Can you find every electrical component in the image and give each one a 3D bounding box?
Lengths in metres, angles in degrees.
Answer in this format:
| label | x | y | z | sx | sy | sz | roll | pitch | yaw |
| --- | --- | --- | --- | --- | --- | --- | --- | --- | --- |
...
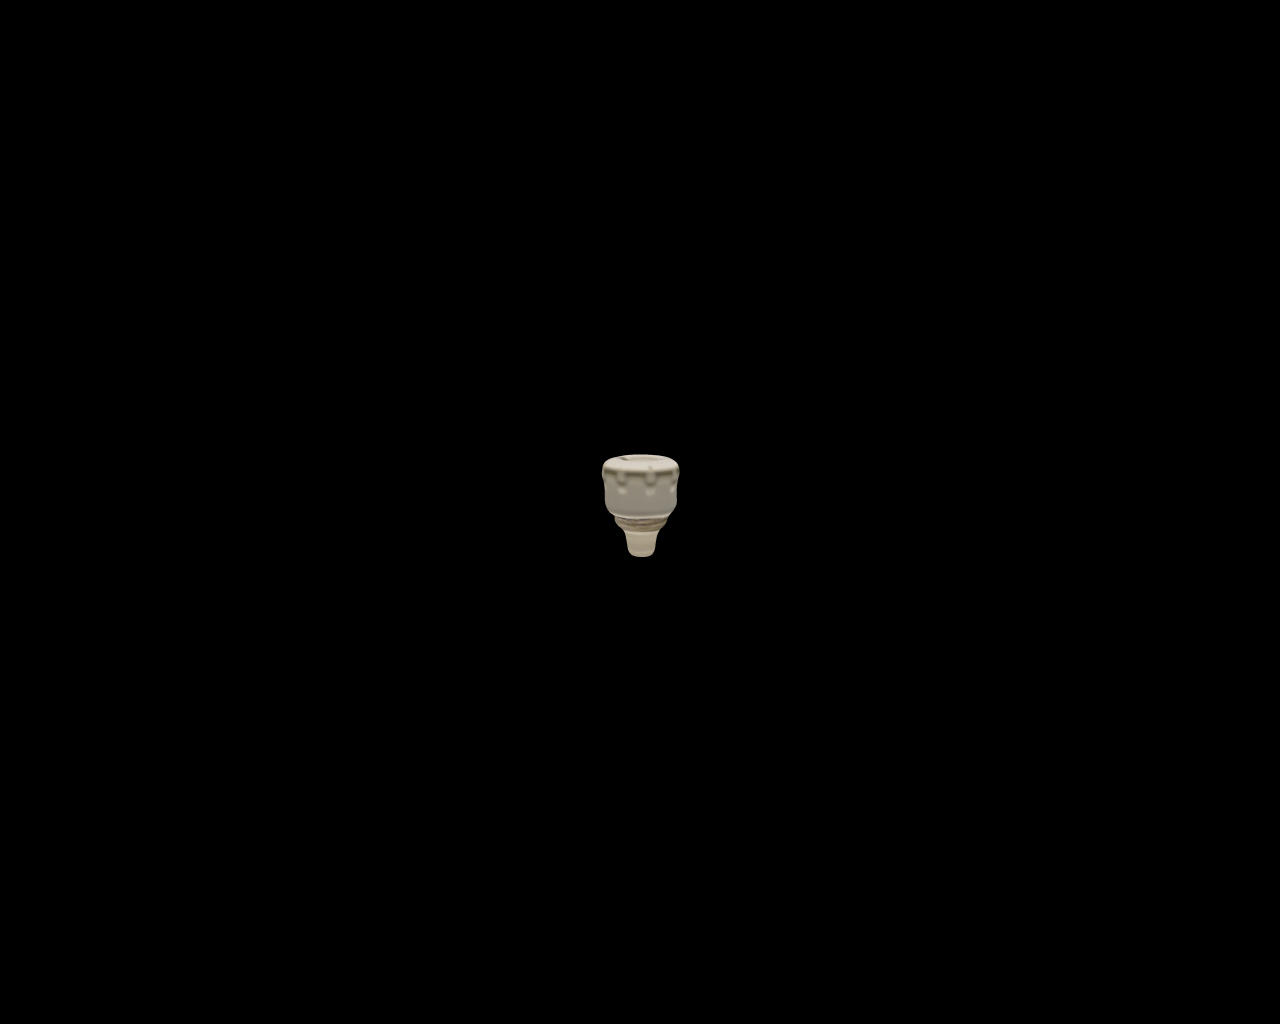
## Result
| label | x | y | z | sx | sy | sz | roll | pitch | yaw |
| --- | --- | --- | --- | --- | --- | --- | --- | --- | --- |
| electrical component | 0.001 | -0.003 | 0.650 | 0.048 | 0.062 | 0.048 | 0 | 11 | 0 |
